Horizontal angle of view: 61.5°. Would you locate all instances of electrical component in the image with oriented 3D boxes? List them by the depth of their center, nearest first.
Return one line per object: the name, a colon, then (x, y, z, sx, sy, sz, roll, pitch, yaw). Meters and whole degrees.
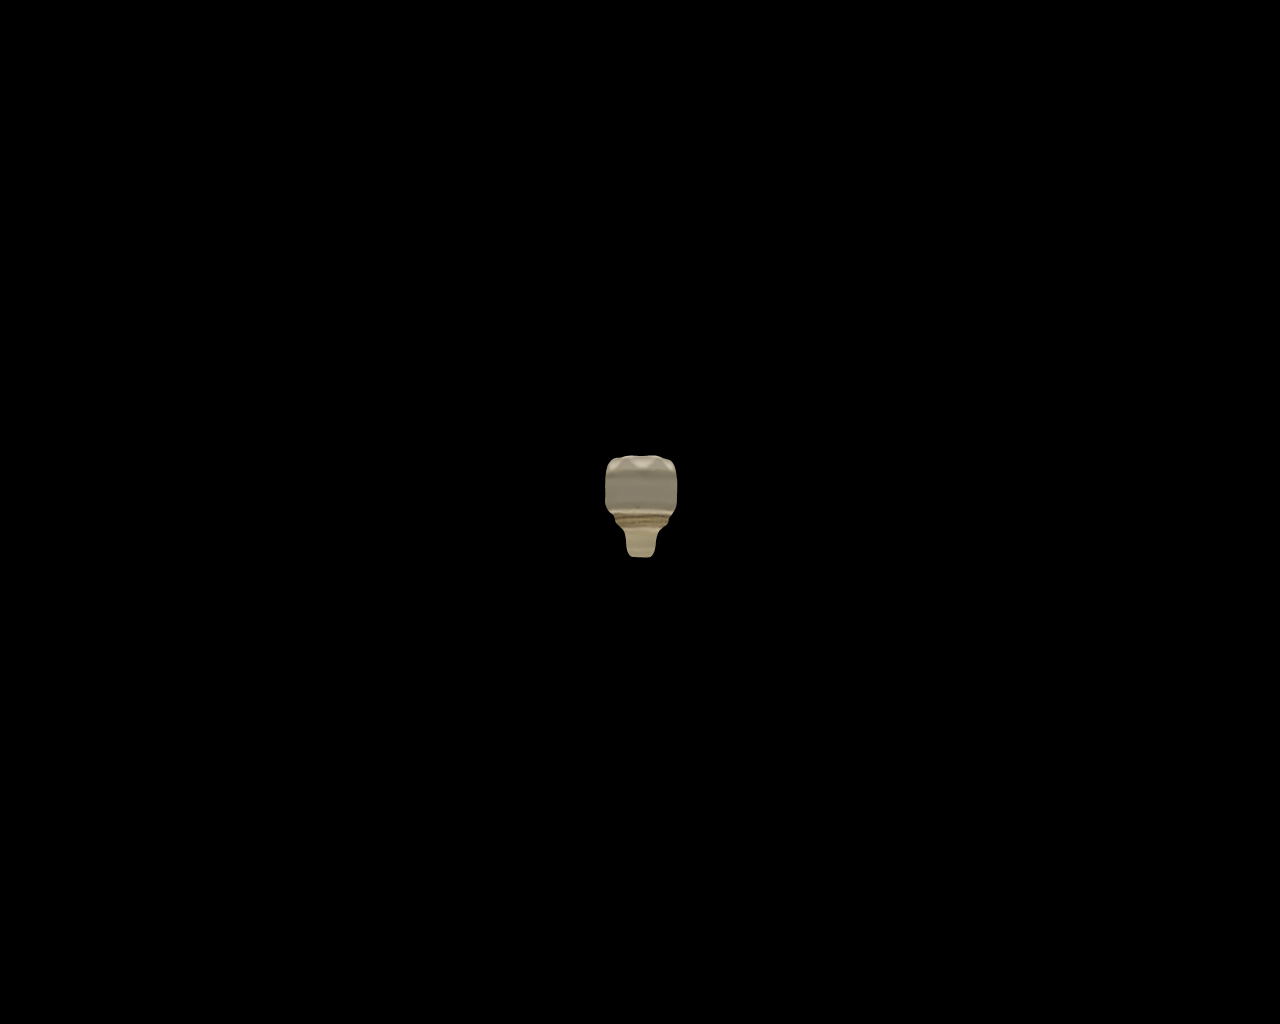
electrical component: (0.001, -0.003, 0.650, 0.043, 0.062, 0.043, 0, -4, 0)
